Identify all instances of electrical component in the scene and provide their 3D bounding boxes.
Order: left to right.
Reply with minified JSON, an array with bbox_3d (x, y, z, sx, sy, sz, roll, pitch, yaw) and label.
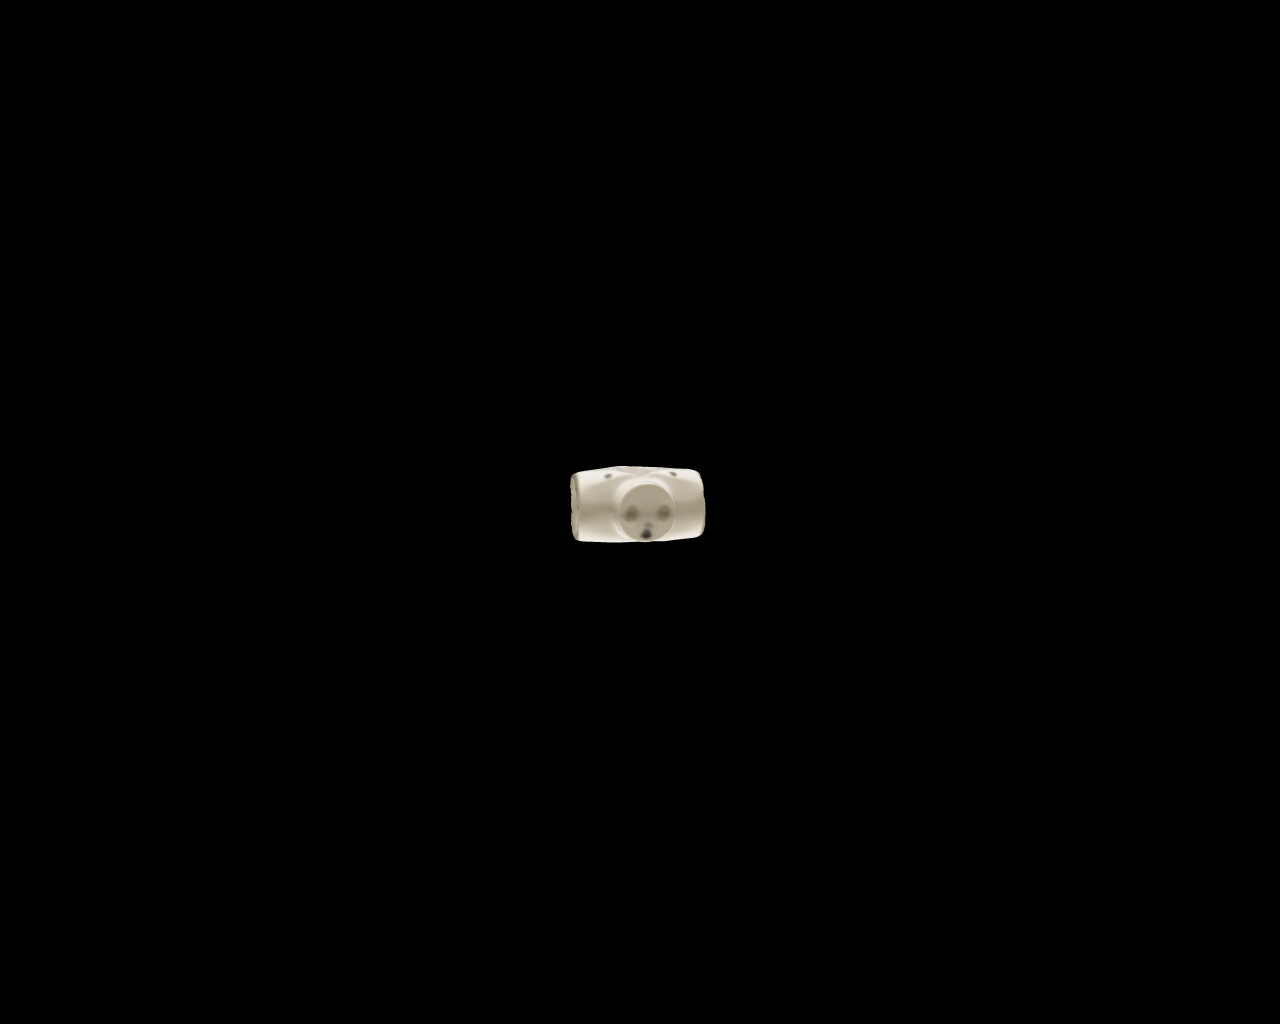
[{"bbox_3d":[0.001,-0.003,0.650,0.077,0.043,0.079,-1,8,-9],"label":"electrical component"}]
